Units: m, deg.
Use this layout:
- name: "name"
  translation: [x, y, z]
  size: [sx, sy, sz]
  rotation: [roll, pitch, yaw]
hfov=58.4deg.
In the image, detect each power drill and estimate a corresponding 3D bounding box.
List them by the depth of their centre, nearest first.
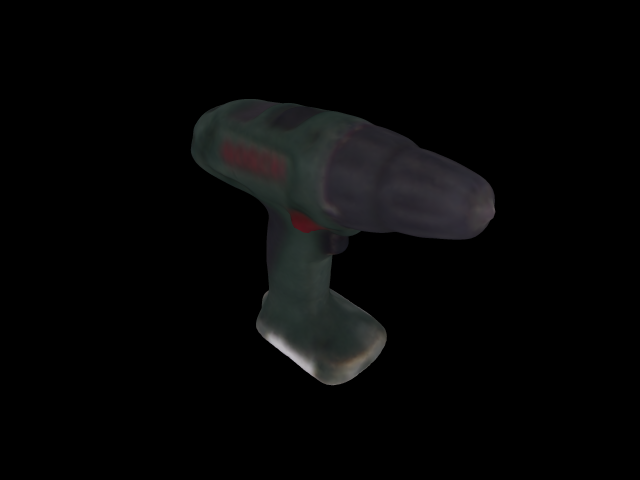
- name: "power drill"
  translation: [0.004, 0.001, 0.400]
  size: [0.228, 0.208, 0.076]
  rotation: [31, 51, 30]
